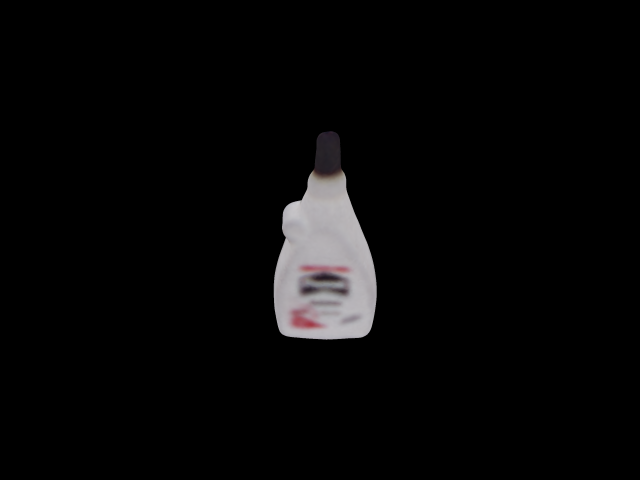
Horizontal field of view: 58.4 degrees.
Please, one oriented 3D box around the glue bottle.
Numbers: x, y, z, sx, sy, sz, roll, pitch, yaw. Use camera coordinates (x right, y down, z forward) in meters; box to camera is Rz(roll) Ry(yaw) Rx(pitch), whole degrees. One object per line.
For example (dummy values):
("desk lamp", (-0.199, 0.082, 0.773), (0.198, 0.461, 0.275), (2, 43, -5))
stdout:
("glue bottle", (0.004, 0.001, 0.400), (0.078, 0.173, 0.037), (-2, 40, -2))
